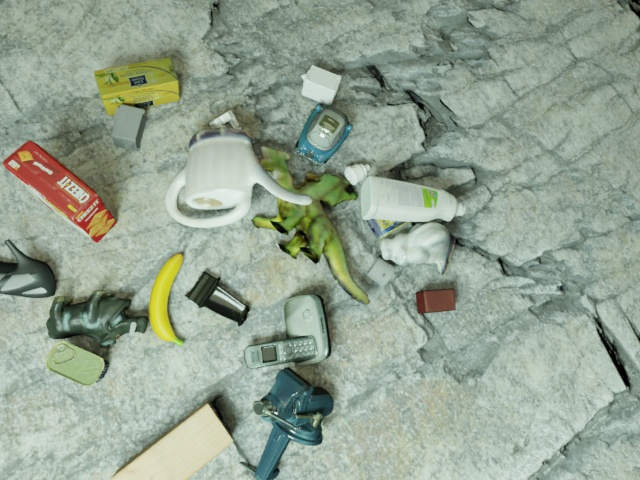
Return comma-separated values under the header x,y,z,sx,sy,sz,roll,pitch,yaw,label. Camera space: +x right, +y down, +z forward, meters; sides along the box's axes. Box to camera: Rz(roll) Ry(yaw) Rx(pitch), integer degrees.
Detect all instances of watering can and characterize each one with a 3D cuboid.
x,y,z,sx,sy,sz,roll,pitch,yaw,label
-0.180,-0.140,1.116,0.347,0.102,0.228,-7,70,17,watering can

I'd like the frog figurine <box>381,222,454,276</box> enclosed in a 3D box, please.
x,y,z,sx,sy,sz,roll,pitch,yaw,label
0.227,0.008,1.210,0.159,0.120,0.141,18,39,1,frog figurine

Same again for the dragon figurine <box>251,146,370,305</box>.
x,y,z,sx,sy,sz,roll,pitch,yaw,label
0.004,-0.060,1.187,0.410,0.120,0.247,40,62,-3,dragon figurine
